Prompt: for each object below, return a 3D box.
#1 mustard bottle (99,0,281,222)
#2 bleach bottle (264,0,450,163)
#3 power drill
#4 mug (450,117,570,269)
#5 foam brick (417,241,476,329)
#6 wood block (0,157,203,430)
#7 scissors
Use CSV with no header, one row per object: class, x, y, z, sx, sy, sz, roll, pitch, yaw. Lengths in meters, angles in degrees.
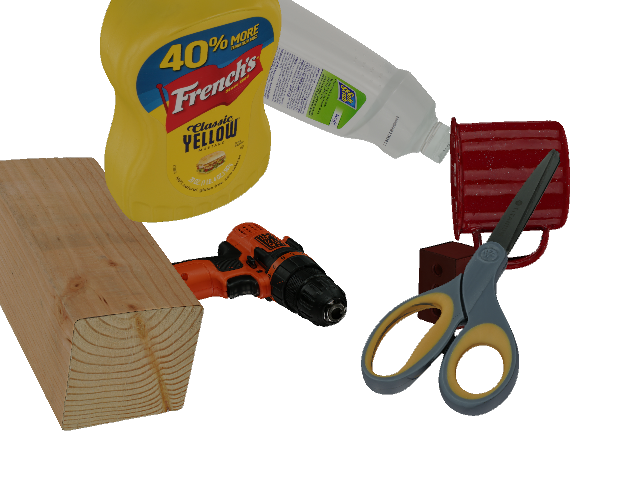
mustard bottle,-0.067,-0.095,0.561,0.096,0.058,0.192,-20,-35,-24
bleach bottle,-0.001,-0.136,0.911,0.251,0.068,0.103,31,-36,7
power drill,-0.090,0.048,0.957,0.187,0.057,0.185,-14,25,-27
mug,0.140,-0.036,0.794,0.081,0.117,0.093,-2,-17,5
foam brick,0.135,0.046,1.091,0.051,0.078,0.053,-14,20,-39
wood block,-0.171,0.028,0.762,0.090,0.091,0.206,-5,34,-33
scissors,0.109,0.026,0.622,0.201,0.016,0.096,-41,52,-19
